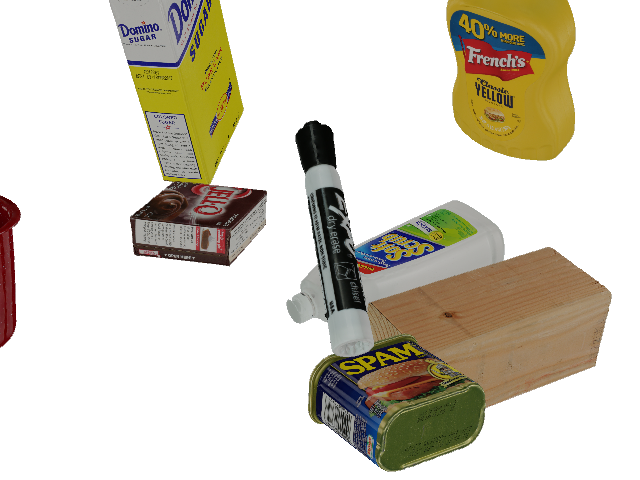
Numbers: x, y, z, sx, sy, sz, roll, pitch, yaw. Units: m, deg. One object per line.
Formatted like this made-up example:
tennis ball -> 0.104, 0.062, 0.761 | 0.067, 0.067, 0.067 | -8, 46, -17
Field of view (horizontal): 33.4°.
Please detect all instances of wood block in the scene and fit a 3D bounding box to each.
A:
wood block -> 0.149, 0.086, 0.966 | 0.205, 0.090, 0.091 | -15, 36, -26

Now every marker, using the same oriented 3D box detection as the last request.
marker -> 0.005, -0.005, 0.495 | 0.020, 0.121, 0.020 | -8, -29, -5

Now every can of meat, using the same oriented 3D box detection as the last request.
can of meat -> 0.056, 0.116, 0.770 | 0.101, 0.057, 0.084 | -12, 27, -33

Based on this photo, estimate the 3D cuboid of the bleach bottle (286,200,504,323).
bleach bottle -> 0.080, 0.036, 1.204 | 0.250, 0.068, 0.103 | -23, 39, -24

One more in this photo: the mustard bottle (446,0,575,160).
mustard bottle -> 0.140, -0.147, 0.785 | 0.096, 0.058, 0.191 | 28, -29, 29

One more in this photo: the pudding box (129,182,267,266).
pudding box -> -0.104, -0.017, 0.931 | 0.090, 0.039, 0.113 | 6, 23, 12

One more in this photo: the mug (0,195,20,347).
mug -> -0.235, 0.025, 0.637 | 0.093, 0.081, 0.117 | 20, 28, 33

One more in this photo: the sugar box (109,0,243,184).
sugar box -> -0.100, -0.135, 0.772 | 0.048, 0.093, 0.176 | 7, -41, 12
